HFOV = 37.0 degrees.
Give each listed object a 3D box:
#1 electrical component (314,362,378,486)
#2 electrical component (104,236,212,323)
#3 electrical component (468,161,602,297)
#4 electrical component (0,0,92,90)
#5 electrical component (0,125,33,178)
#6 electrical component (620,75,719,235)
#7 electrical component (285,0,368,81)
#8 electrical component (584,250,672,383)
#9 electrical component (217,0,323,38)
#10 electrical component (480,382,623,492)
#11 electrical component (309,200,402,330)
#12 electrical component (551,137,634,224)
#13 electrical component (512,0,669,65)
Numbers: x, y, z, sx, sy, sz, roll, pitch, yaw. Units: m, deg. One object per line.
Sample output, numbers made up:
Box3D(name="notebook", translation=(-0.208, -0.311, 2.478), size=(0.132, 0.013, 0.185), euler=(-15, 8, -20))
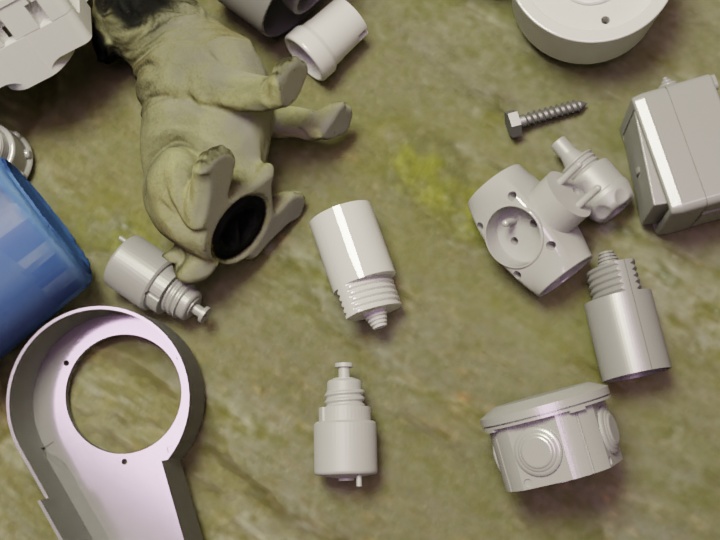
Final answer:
Box3D(name="electrical component", translation=(-0.010, 0.098, 0.686), size=(0.040, 0.040, 0.078), euler=(-2, 78, 5))
Box3D(name="electrical component", translation=(-0.134, 0.010, 0.717), size=(0.078, 0.040, 0.040), euler=(32, 83, 11))
Box3D(name="electrical component", translation=(0.120, -0.036, 0.687), size=(0.077, 0.044, 0.079), euler=(54, 127, 13))
Box3D(name="electrical component", translation=(-0.274, -0.155, 0.725), size=(0.186, 0.060, 0.105), euler=(-25, 43, 7))
Box3D(name="electrical component", translation=(-0.257, -0.081, 0.737), size=(0.048, 0.062, 0.048), euler=(-1, 78, 5))
Box3D(name="electrical component", translation=(0.202, -0.077, 0.690), size=(0.061, 0.061, 0.096), euler=(-16, 77, 2))
Box3D(name="electrical component", translation=(-0.022, -0.160, 0.743), size=(0.046, 0.040, 0.040), euler=(-44, 77, -9))
Box3D(name="electrical component", translation=(0.165, 0.027, 0.681), size=(0.043, 0.043, 0.081), euler=(-12, 77, 3))
Box3D(name="electrical component", translation=(-0.053, -0.208, 0.728), size=(0.064, 0.099, 0.099), euler=(44, 85, 6))
Box3D(name="electrical component", translation=(0.117, 0.100, 0.653), size=(0.080, 0.080, 0.051), euler=(-16, 83, 2))
Box3D(name="electrical component", translation=(0.000, 0.000, 0.704), size=(0.043, 0.043, 0.081), euler=(-20, 77, 1))
Box3D(name="electrical component", translation=(0.149, -0.062, 0.706), size=(0.035, 0.035, 0.061), euler=(-37, 75, -3))
Box3D(name="electrical component", translation=(0.152, -0.190, 0.720), size=(0.108, 0.060, 0.108), euler=(-1, 78, 6))
